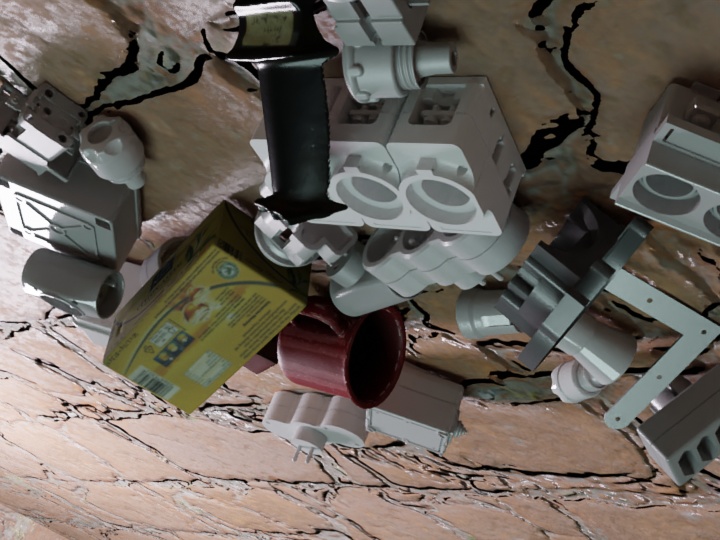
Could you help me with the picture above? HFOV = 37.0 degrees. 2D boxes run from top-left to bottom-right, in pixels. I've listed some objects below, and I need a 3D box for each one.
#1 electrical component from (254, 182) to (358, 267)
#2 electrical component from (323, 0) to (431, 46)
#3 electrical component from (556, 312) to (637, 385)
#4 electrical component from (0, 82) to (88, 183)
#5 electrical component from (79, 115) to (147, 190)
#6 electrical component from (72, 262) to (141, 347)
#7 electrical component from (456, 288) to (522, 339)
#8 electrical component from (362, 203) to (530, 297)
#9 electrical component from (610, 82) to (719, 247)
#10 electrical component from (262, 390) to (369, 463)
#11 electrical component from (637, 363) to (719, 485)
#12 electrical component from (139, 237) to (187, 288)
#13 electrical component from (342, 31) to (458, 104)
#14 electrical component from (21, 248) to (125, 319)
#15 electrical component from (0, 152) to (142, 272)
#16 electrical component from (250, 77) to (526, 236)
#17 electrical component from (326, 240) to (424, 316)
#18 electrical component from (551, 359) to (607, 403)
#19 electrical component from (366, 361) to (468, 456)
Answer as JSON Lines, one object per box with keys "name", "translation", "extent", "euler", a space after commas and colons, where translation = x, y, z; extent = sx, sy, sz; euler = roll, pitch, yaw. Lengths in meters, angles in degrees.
{"name": "electrical component", "translation": [-0.045, -0.035, 0.800], "extent": [0.078, 0.058, 0.057], "euler": [46, 150, -4]}
{"name": "electrical component", "translation": [0.005, -0.150, 0.568], "extent": [0.066, 0.048, 0.055], "euler": [6, 157, 30]}
{"name": "electrical component", "translation": [0.172, 0.052, 0.818], "extent": [0.065, 0.044, 0.044], "euler": [33, 152, -11]}
{"name": "electrical component", "translation": [-0.249, -0.111, 0.839], "extent": [0.081, 0.042, 0.064], "euler": [36, 149, -26]}
{"name": "electrical component", "translation": [-0.187, -0.087, 0.834], "extent": [0.043, 0.043, 0.062], "euler": [9, 152, 26]}
{"name": "electrical component", "translation": [-0.214, 0.041, 1.052], "extent": [0.113, 0.078, 0.057], "euler": [16, 155, 14]}
{"name": "electrical component", "translation": [0.104, 0.033, 0.837], "extent": [0.046, 0.040, 0.040], "euler": [-5, 143, 34]}
{"name": "electrical component", "translation": [0.070, -0.011, 0.765], "extent": [0.074, 0.052, 0.138], "euler": [36, 150, -25]}
{"name": "electrical component", "translation": [0.209, -0.048, 0.579], "extent": [0.121, 0.063, 0.078], "euler": [22, 153, 1]}
{"name": "electrical component", "translation": [-0.053, 0.179, 1.187], "extent": [0.138, 0.073, 0.052], "euler": [-1, 145, 39]}
{"name": "electrical component", "translation": [0.251, 0.107, 0.832], "extent": [0.075, 0.083, 0.047], "euler": [51, 179, 45]}
{"name": "electrical component", "translation": [-0.165, 0.001, 0.968], "extent": [0.055, 0.055, 0.047], "euler": [31, 148, -16]}
{"name": "electrical component", "translation": [0.024, -0.120, 0.612], "extent": [0.062, 0.048, 0.048], "euler": [2, 148, 21]}
{"name": "electrical component", "translation": [-0.246, 0.019, 0.950], "extent": [0.077, 0.044, 0.079], "euler": [17, 160, 17]}
{"name": "electrical component", "translation": [-0.247, -0.057, 0.920], "extent": [0.109, 0.056, 0.108], "euler": [22, 154, 1]}
{"name": "electrical component", "translation": [0.017, -0.070, 0.688], "extent": [0.150, 0.061, 0.089], "euler": [5, 149, 31]}
{"name": "electrical component", "translation": [0.000, 0.000, 0.850], "extent": [0.079, 0.043, 0.077], "euler": [34, 151, -22]}
{"name": "electrical component", "translation": [0.186, 0.087, 0.879], "extent": [0.035, 0.035, 0.061], "euler": [32, 150, -18]}
{"name": "electrical component", "translation": [0.059, 0.130, 1.025], "extent": [0.096, 0.061, 0.061], "euler": [18, 153, 9]}
